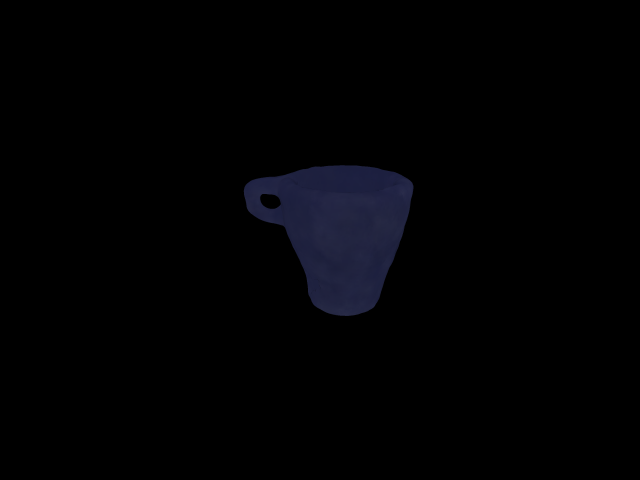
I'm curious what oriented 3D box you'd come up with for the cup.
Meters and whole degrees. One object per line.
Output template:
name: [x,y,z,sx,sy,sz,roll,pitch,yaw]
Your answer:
cup: [0.004,0.001,0.400,0.117,0.095,0.092,4,19,12]
